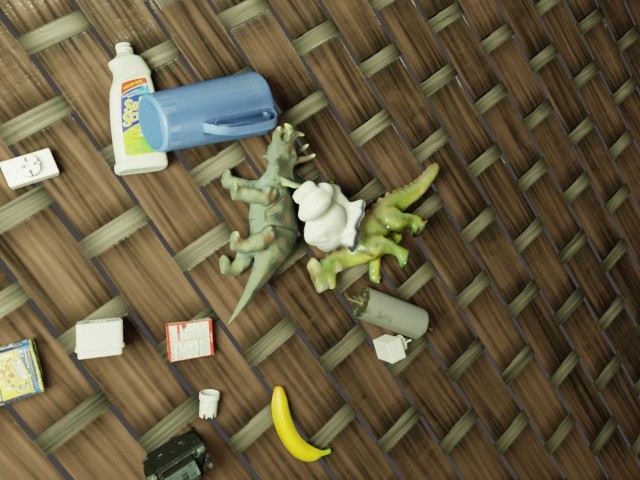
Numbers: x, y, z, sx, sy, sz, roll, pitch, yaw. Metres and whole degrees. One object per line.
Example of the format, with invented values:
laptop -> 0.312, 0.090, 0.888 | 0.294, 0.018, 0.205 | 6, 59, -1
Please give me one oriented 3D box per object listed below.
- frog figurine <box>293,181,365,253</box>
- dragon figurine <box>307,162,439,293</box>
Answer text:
frog figurine -> 0.003, -0.054, 1.065 | 0.158, 0.137, 0.123 | 23, 0, -25
dragon figurine -> 0.102, -0.053, 1.178 | 0.242, 0.415, 0.121 | 29, -16, -11
